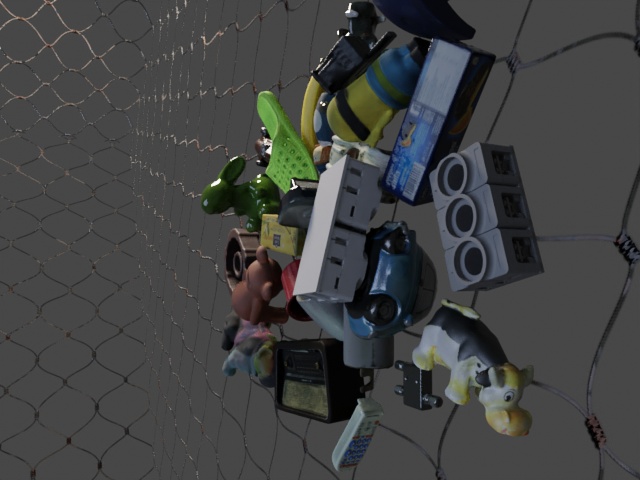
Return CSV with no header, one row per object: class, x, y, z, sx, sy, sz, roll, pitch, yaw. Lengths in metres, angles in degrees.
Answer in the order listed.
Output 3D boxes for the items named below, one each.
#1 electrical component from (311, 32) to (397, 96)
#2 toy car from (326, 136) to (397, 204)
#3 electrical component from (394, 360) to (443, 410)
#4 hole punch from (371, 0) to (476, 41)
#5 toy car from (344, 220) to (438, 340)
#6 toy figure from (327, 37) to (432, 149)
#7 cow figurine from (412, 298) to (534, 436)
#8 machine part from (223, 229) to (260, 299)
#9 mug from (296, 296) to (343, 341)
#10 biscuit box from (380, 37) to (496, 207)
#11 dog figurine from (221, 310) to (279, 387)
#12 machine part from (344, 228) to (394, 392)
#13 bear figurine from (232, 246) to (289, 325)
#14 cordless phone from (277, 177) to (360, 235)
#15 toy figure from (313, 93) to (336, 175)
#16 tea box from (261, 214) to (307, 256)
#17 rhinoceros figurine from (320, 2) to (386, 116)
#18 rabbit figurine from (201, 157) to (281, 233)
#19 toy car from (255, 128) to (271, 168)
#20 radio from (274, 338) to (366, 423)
electrical component,0.050,-0.266,0.775,0.048,0.075,0.119,48,123,1
toy car,0.070,-0.115,0.841,0.202,0.056,0.073,42,125,56
electrical component,0.134,0.197,0.736,0.094,0.021,0.063,-4,84,63
hole punch,0.132,-0.301,0.678,0.142,0.116,0.092,-138,47,-56
toy car,0.102,0.059,0.716,0.109,0.103,0.161,180,108,-72
toy figure,0.086,-0.211,0.765,0.180,0.089,0.082,-42,18,40
cow figurine,0.181,0.137,0.605,0.168,0.068,0.098,40,118,55
machine part,-0.190,0.061,1.335,0.179,0.056,0.179,-1,89,63
mug,0.030,0.102,0.867,0.081,0.109,0.107,-16,114,47
biscuit box,0.145,-0.144,0.676,0.059,0.063,0.202,37,123,32
dog figurine,-0.124,0.220,1.151,0.219,0.108,0.191,-29,60,54
machine part,0.073,0.102,0.802,0.079,0.079,0.243,-6,84,63
bear figurine,-0.102,0.093,1.078,0.196,0.132,0.120,-47,52,50
cordless phone,-0.002,-0.002,0.879,0.089,0.146,0.184,-122,39,-60
toy figure,0.016,-0.180,0.954,0.064,0.058,0.154,-39,-44,-74
tea box,-0.036,-0.010,0.996,0.170,0.098,0.068,-171,84,-64
rhinoceros figurine,0.054,-0.280,0.863,0.112,0.073,0.190,20,107,63
rabbit figurine,-0.181,-0.104,1.200,0.121,0.170,0.159,-26,66,59
toy car,-0.099,-0.188,1.179,0.202,0.053,0.089,42,122,57
radio,-0.008,0.241,0.952,0.230,0.073,0.131,-20,72,60
